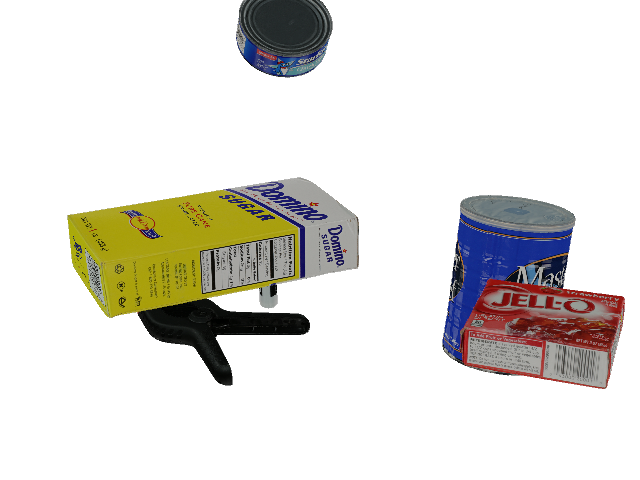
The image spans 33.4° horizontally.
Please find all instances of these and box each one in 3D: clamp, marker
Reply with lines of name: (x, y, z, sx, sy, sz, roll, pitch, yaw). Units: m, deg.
clamp: (-0.139, 0.106, 1.253, 0.210, 0.036, 0.164, 13, 25, 23)
marker: (-0.054, 0.018, 1.075, 0.020, 0.121, 0.020, 0, 38, 0)

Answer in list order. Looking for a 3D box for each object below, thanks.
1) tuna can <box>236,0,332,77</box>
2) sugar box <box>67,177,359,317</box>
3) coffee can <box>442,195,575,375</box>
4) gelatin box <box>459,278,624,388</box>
tuna can: (-0.034, -0.191, 0.974, 0.086, 0.086, 0.034, 0, -31, -12)
sugar box: (-0.072, 0.000, 0.718, 0.176, 0.048, 0.093, -14, 27, -22)
coffee can: (0.170, 0.039, 0.976, 0.103, 0.140, 0.103, 5, 16, -2)
gelatin box: (0.138, 0.055, 0.658, 0.089, 0.030, 0.073, 8, 25, 20)
